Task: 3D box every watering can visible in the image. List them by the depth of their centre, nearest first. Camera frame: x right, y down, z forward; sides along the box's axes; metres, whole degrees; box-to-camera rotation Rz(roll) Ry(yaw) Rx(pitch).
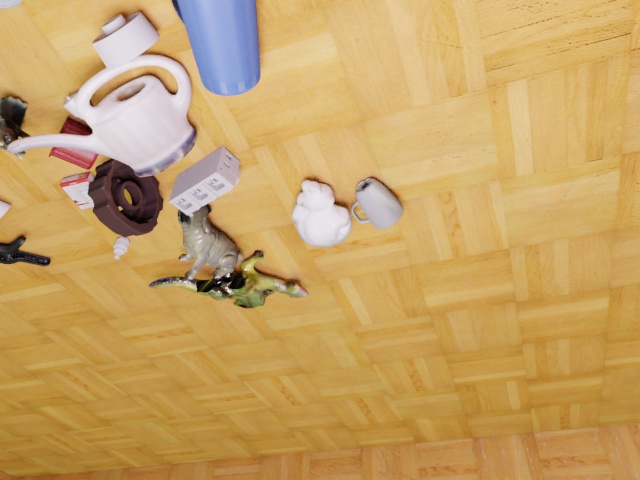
[{"bbox_3d":[-0.388,-0.210,0.998,0.347,0.106,0.220,-33,132,1],"label":"watering can"}]

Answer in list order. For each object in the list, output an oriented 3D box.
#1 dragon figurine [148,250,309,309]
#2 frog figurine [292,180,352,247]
[{"bbox_3d":[-0.236,0.144,1.431,0.409,0.125,0.237,-7,145,12],"label":"dragon figurine"},{"bbox_3d":[0.004,-0.059,1.177,0.138,0.125,0.156,15,152,15],"label":"frog figurine"}]
